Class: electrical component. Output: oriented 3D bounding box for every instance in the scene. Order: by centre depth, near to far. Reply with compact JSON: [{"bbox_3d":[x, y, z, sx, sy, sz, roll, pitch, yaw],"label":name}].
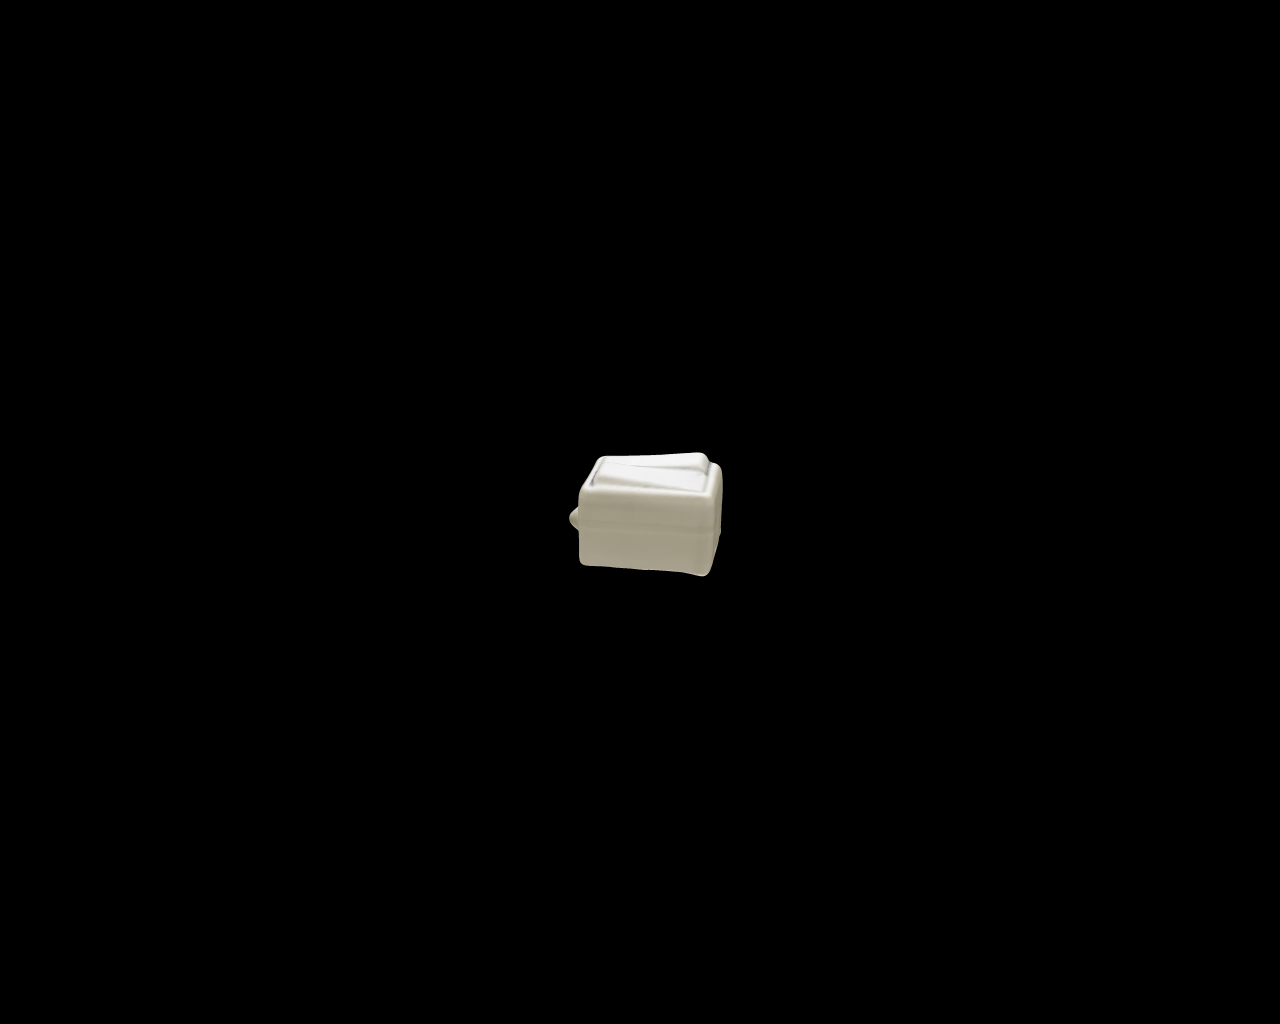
[{"bbox_3d":[0.001,-0.003,0.650,0.096,0.061,0.062,4,24,9],"label":"electrical component"}]
